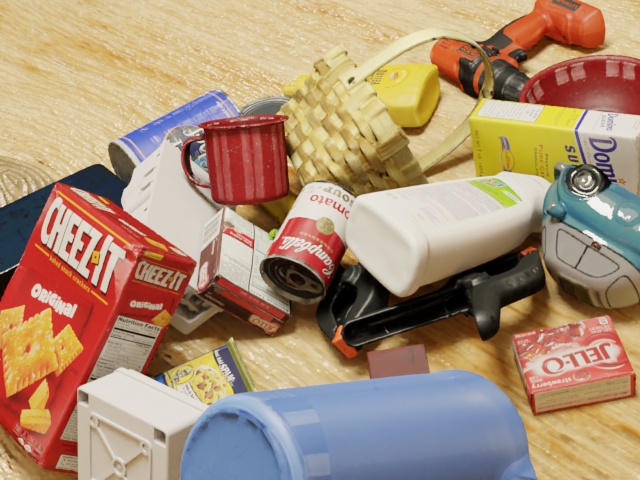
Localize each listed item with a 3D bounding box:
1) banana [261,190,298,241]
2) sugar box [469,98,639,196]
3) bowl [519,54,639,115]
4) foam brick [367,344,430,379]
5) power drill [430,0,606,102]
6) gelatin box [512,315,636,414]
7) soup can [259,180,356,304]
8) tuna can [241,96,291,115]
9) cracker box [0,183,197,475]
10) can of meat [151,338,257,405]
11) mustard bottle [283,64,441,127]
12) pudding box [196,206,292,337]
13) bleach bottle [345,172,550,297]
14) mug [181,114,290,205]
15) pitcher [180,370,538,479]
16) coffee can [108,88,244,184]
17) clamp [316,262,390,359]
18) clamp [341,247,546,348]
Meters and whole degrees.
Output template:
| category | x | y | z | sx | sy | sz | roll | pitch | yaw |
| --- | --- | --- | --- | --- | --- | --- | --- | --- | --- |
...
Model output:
| category | x | y | z | sx | sy | sz | roll | pitch | yaw |
| --- | --- | --- | --- | --- | --- | --- | --- | --- | --- |
| banana | -0.039 | -0.033 | 1.139 | 0.037 | 0.069 | 0.198 | -54 | 24 | 8 |
| sugar box | 0.245 | -0.088 | 1.092 | 0.176 | 0.093 | 0.048 | 12 | 45 | 31 |
| bowl | 0.302 | -0.141 | 1.171 | 0.162 | 0.055 | 0.162 | -9 | 38 | 7 |
| foam brick | 0.071 | 0.134 | 0.899 | 0.053 | 0.051 | 0.078 | -9 | 38 | 5 |
| power drill | 0.254 | -0.231 | 1.301 | 0.187 | 0.057 | 0.185 | -29 | 41 | -18 |
| gelatin box | 0.215 | 0.105 | 0.906 | 0.089 | 0.030 | 0.073 | -12 | 37 | 4 |
| soup can | -0.007 | 0.001 | 1.020 | 0.069 | 0.068 | 0.102 | 8 | 52 | 27 |
| tuna can | -0.062 | -0.140 | 1.308 | 0.086 | 0.034 | 0.086 | -9 | 37 | 7 |
| cracker box | -0.221 | 0.077 | 0.958 | 0.164 | 0.072 | 0.214 | 30 | 97 | 43 |
| can of meat | -0.096 | 0.145 | 0.936 | 0.084 | 0.057 | 0.102 | -23 | 37 | -8 |
| mustard bottle | 0.044 | -0.180 | 1.304 | 0.192 | 0.058 | 0.096 | 5 | 43 | 25 |
| pudding box | -0.072 | 0.030 | 1.049 | 0.039 | 0.090 | 0.113 | -43 | 27 | 29 |
| bleach bottle | 0.150 | -0.017 | 1.010 | 0.250 | 0.068 | 0.103 | -12 | 41 | -35 |
| mug | -0.086 | -0.081 | 1.090 | 0.117 | 0.081 | 0.093 | -3 | 13 | 10 |
| pitcher | 0.019 | 0.154 | 0.731 | 0.149 | 0.242 | 0.145 | -40 | 60 | 32 |
| coffee can | -0.157 | -0.099 | 1.230 | 0.140 | 0.103 | 0.103 | -31 | 40 | -21 |
| clamp | 0.042 | 0.035 | 1.022 | 0.120 | 0.039 | 0.171 | -38 | 32 | 27 |
| clamp | 0.143 | 0.050 | 0.945 | 0.209 | 0.036 | 0.165 | -22 | 10 | -36 |
